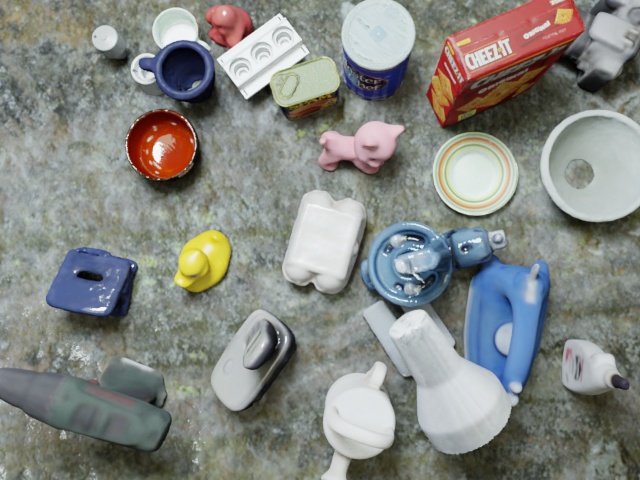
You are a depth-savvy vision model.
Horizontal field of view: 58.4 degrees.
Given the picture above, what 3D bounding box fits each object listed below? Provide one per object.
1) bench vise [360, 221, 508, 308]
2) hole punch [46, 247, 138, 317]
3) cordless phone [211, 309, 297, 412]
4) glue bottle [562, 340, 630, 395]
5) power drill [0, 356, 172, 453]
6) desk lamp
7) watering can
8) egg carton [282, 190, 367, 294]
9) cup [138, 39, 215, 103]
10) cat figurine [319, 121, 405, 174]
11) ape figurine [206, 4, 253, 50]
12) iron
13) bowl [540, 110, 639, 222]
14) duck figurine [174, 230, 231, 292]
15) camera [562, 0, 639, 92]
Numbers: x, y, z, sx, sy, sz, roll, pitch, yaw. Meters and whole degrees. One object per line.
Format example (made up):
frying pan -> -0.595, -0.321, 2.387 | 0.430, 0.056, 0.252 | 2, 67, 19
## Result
bench vise -> 0.156, 0.013, 0.795 | 0.207, 0.220, 0.121 | -33, 85, 0
hole punch -> -0.349, 0.064, 0.877 | 0.108, 0.091, 0.101 | 11, 87, 3
cordless phone -> -0.103, 0.177, 0.812 | 0.094, 0.185, 0.148 | 31, 88, 4
glue bottle -> 0.385, 0.185, 0.797 | 0.037, 0.173, 0.078 | 2, 86, 3
power drill -> -0.308, 0.222, 0.806 | 0.229, 0.208, 0.076 | 20, 87, 4
desk lamp -> 0.150, 0.167, 0.788 | 0.118, 0.213, 0.203 | -34, 85, 0
watering can -> 0.054, 0.258, 0.796 | 0.101, 0.194, 0.173 | 1, 86, 3
egg carton -> 0.008, 0.003, 0.877 | 0.107, 0.069, 0.150 | 15, 87, 3
cup -> -0.213, -0.253, 0.891 | 0.117, 0.095, 0.092 | 9, 87, 3
cat figurine -> 0.060, -0.143, 0.861 | 0.127, 0.118, 0.067 | 3, 86, 3
ape figurine -> -0.145, -0.338, 0.895 | 0.076, 0.092, 0.078 | -18, 85, 1
iron -> 0.275, 0.150, 0.820 | 0.118, 0.141, 0.258 | 8, 86, 3
bowl -> 0.407, -0.107, 0.865 | 0.167, 0.075, 0.167 | 0, 86, 2
duck figurine -> -0.184, 0.031, 0.875 | 0.077, 0.086, 0.104 | 35, 88, 4
camera -> 0.412, -0.322, 0.867 | 0.136, 0.101, 0.143 | 27, 88, 4
